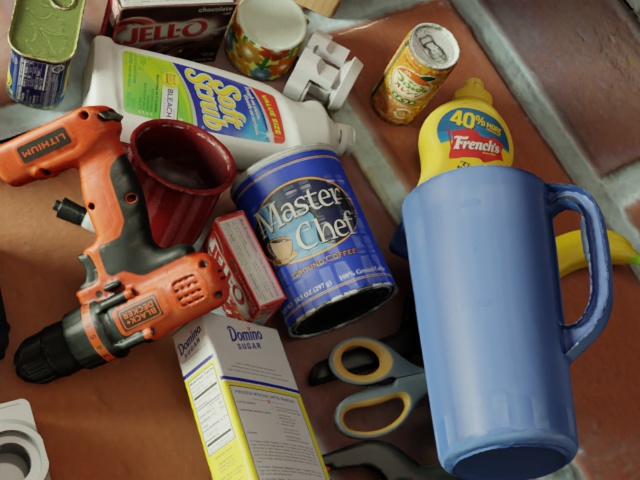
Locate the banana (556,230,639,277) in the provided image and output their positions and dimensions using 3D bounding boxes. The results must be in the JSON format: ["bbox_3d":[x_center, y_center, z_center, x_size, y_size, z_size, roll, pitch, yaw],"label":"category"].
[{"bbox_3d":[0.238,0.026,1.034,0.197,0.037,0.070,-18,38,-28],"label":"banana"}]

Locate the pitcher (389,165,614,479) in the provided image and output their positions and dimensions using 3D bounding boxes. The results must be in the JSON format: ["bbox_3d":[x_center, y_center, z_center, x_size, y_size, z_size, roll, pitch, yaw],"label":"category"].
[{"bbox_3d":[0.151,0.066,0.875,0.144,0.149,0.243,8,58,-18],"label":"pitcher"}]

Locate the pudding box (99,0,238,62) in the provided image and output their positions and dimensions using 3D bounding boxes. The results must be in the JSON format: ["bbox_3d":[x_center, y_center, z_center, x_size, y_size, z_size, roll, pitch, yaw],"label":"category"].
[{"bbox_3d":[-0.142,-0.201,0.986,0.113,0.090,0.039,-11,69,-25],"label":"pudding box"}]

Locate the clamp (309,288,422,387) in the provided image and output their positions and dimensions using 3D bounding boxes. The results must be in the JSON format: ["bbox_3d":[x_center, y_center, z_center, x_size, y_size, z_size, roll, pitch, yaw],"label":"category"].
[{"bbox_3d":[0.110,0.105,0.959,0.164,0.036,0.209,42,62,2],"label":"clamp"}]

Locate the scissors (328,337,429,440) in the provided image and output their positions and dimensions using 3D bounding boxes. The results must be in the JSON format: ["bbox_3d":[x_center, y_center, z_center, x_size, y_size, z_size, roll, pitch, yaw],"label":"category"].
[{"bbox_3d":[0.091,0.106,0.923,0.201,0.016,0.096,-23,76,-24],"label":"scissors"}]

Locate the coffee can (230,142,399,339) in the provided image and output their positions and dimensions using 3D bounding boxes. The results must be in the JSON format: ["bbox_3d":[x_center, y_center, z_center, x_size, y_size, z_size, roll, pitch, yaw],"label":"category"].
[{"bbox_3d":[-0.006,0.001,0.929,0.102,0.103,0.140,-15,71,-26],"label":"coffee can"}]

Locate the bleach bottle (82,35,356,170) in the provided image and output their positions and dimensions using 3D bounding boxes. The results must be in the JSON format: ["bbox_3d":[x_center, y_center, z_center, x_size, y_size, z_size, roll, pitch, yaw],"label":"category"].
[{"bbox_3d":[-0.088,-0.116,0.981,0.250,0.068,0.102,6,64,-20],"label":"bleach bottle"}]

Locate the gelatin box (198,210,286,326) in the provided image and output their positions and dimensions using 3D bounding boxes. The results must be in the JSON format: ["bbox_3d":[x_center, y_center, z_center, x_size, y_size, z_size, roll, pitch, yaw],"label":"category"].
[{"bbox_3d":[-0.069,0.030,0.909,0.030,0.073,0.089,-20,74,-27],"label":"gelatin box"}]

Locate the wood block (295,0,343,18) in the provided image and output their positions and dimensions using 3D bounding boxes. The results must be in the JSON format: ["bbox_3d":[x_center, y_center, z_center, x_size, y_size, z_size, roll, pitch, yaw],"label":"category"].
[{"bbox_3d":[0.019,-0.324,1.037,0.090,0.206,0.090,25,59,-7],"label":"wood block"}]

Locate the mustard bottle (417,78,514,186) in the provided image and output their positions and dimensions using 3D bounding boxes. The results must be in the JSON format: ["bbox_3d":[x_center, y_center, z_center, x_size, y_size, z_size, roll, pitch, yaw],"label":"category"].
[{"bbox_3d":[0.143,-0.080,1.050,0.096,0.058,0.191,18,60,-12],"label":"mustard bottle"}]

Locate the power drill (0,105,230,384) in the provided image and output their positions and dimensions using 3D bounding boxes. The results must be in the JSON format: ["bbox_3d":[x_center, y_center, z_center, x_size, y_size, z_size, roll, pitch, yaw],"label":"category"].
[{"bbox_3d":[-0.185,0.004,0.830,0.184,0.057,0.187,-25,94,7],"label":"power drill"}]

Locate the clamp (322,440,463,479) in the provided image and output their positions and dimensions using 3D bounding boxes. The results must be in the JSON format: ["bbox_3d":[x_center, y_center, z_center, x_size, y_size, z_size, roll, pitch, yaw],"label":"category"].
[{"bbox_3d":[0.074,0.206,0.884,0.171,0.039,0.120,28,68,-1],"label":"clamp"}]

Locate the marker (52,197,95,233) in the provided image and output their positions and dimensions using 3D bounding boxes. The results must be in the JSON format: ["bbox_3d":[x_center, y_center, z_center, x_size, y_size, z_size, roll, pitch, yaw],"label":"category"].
[{"bbox_3d":[-0.173,-0.006,0.920,0.121,0.020,0.020,24,59,-8],"label":"marker"}]

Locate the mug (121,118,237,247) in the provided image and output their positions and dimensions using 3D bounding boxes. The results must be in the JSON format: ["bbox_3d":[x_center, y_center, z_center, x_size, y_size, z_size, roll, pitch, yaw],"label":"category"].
[{"bbox_3d":[-0.139,-0.047,0.903,0.117,0.082,0.093,19,38,-15],"label":"mug"}]

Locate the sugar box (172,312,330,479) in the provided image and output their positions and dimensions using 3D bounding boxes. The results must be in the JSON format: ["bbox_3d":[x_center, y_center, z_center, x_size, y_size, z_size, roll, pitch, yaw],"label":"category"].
[{"bbox_3d":[-0.051,0.145,0.836,0.093,0.048,0.176,21,36,-46],"label":"sugar box"}]

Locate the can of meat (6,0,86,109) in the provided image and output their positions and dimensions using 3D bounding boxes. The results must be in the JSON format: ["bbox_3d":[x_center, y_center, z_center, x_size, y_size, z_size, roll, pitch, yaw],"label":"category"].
[{"bbox_3d":[-0.243,-0.178,0.941,0.057,0.084,0.102,11,62,-15],"label":"can of meat"}]
